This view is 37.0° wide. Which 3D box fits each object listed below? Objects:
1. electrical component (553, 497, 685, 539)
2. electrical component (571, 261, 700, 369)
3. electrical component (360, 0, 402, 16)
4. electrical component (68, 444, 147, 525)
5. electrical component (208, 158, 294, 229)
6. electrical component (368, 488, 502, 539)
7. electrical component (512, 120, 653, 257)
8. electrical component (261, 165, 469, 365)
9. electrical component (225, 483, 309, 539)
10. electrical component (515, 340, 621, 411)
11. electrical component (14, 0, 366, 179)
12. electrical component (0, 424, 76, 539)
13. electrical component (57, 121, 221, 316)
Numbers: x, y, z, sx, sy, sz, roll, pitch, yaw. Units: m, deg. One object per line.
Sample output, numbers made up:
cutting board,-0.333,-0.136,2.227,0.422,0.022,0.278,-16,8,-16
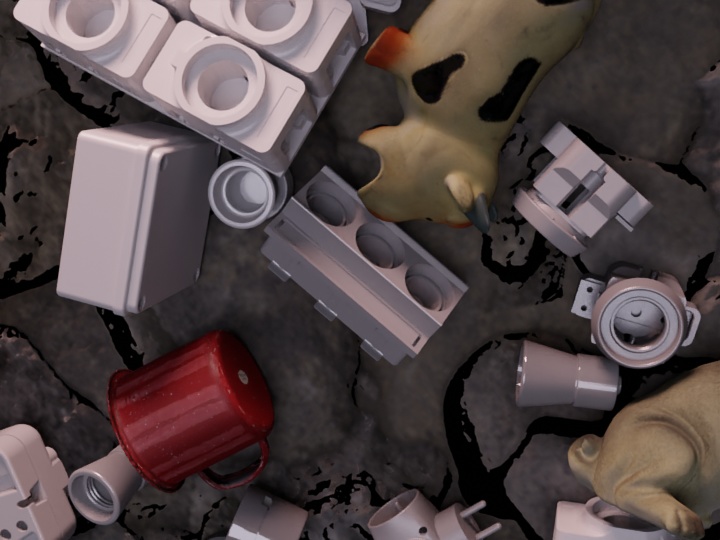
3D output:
electrical component,0.174,0.187,0.714,0.089,0.050,0.055,7,103,10
electrical component,0.175,0.029,0.677,0.078,0.057,0.058,17,104,7
electrical component,0.020,-0.198,0.653,0.058,0.057,0.078,14,97,-1
electrical component,-0.170,0.145,0.765,0.044,0.065,0.044,11,116,24
electrical component,-0.071,-0.053,0.709,0.045,0.055,0.045,2,102,11
electrical component,0.059,0.186,0.740,0.079,0.044,0.077,-33,94,15
electrical component,0.133,-0.046,0.670,0.078,0.058,0.057,42,103,0
electrical component,0.000,0.000,0.698,0.121,0.078,0.063,40,135,1
electrical component,-0.067,0.186,0.760,0.047,0.055,0.055,22,105,2
electrical component,0.137,0.071,0.703,0.065,0.044,0.044,7,103,5
electrical component,-0.106,-0.152,0.664,0.186,0.060,0.105,29,85,11
electrical component,-0.252,0.166,0.789,0.054,0.059,0.095,-19,97,14
electrical component,-0.142,-0.037,0.700,0.056,0.109,0.108,14,104,11
